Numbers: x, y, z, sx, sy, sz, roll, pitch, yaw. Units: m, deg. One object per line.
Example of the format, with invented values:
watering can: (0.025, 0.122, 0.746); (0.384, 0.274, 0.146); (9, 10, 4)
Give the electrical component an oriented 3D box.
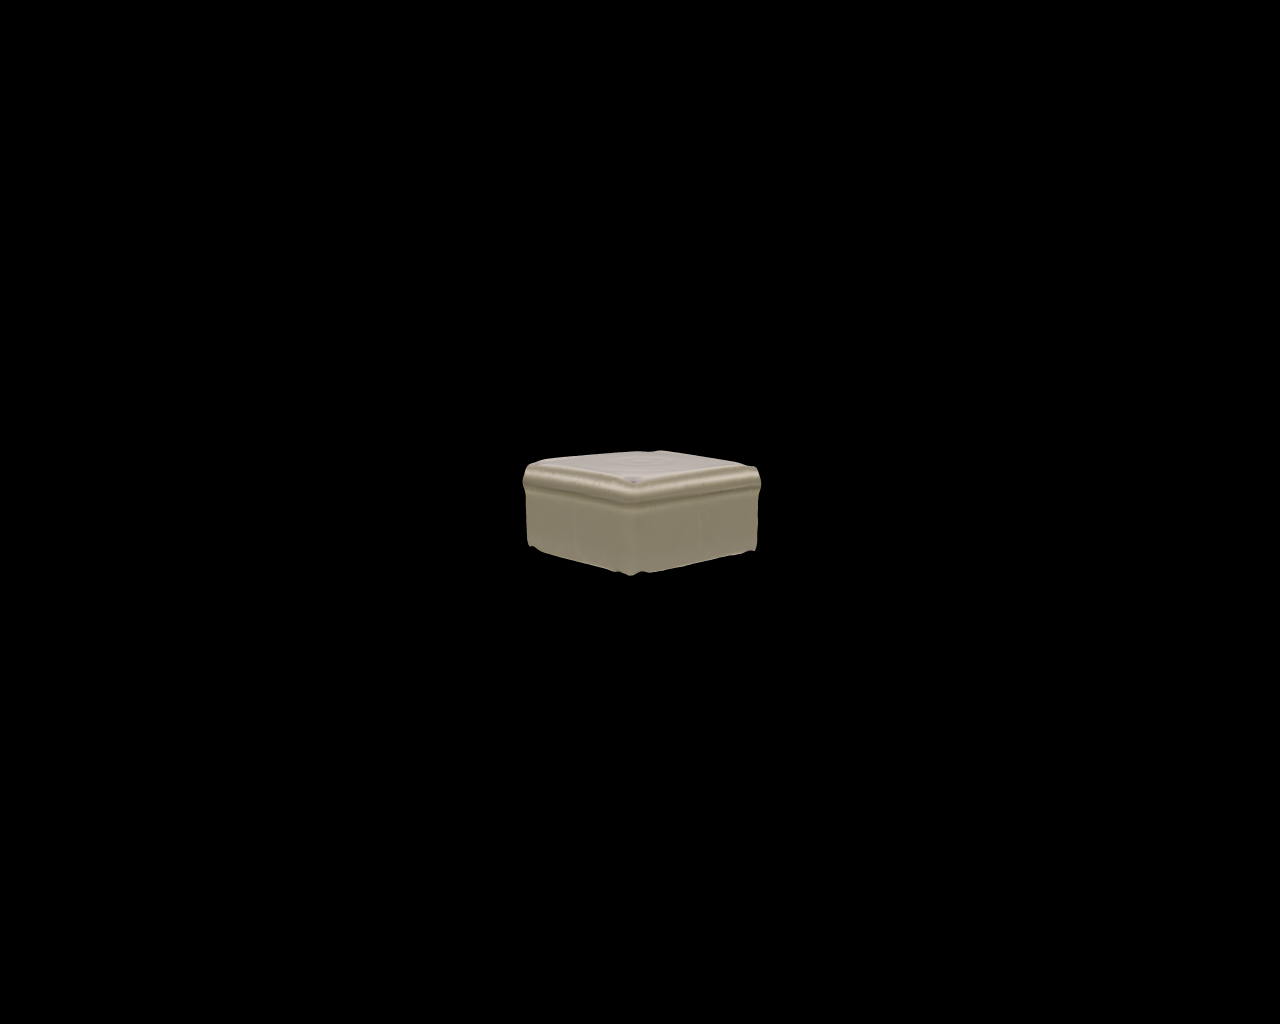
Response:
electrical component: (0.001, -0.003, 0.650); (0.109, 0.056, 0.109); (-8, 13, -39)
